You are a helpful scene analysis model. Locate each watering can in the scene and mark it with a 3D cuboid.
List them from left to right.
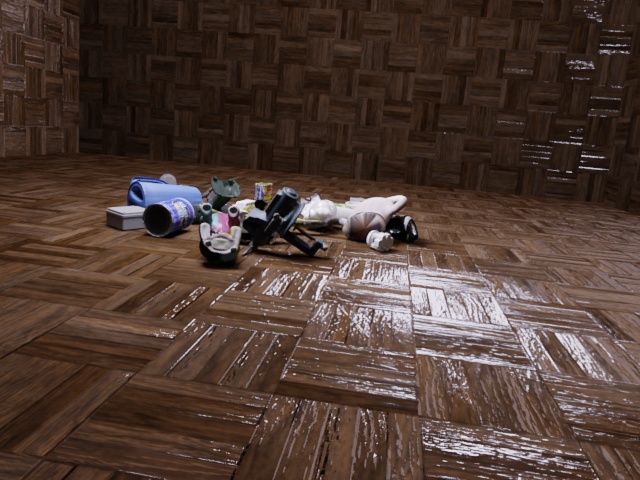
[{"bbox_3d":[0.140,-0.069,1.799,0.345,0.103,0.228,-19,17,29],"label":"watering can"}]

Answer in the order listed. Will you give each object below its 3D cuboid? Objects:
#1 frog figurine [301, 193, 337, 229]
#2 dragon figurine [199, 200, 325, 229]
[{"bbox_3d":[0.006,-0.093,1.840,0.138,0.121,0.161,-18,24,-29],"label":"frog figurine"},{"bbox_3d":[-0.209,-0.073,1.753,0.409,0.122,0.243,7,0,-33],"label":"dragon figurine"}]
